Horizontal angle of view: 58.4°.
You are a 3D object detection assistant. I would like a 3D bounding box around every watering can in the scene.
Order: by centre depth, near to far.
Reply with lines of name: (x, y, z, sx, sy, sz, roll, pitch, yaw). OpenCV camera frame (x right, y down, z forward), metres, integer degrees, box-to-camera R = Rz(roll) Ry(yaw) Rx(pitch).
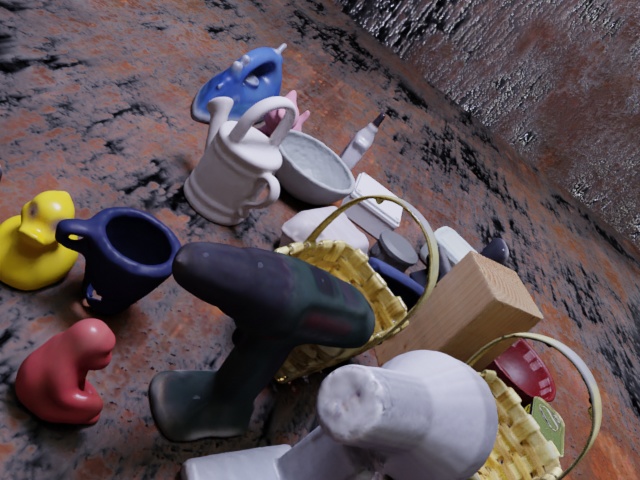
watering can: (-0.108, -0.126, 0.799, 0.173, 0.194, 0.101, 41, 28, 3)

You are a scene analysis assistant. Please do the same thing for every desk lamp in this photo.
desk lamp: (0.025, 0.180, 0.491, 0.204, 0.213, 0.117, 10, 40, -43)

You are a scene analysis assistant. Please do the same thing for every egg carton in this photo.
egg carton: (0.008, 0.003, 0.883, 0.107, 0.069, 0.151, 48, 29, 16)

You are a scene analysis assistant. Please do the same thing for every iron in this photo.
iron: (-0.140, -0.302, 1.072, 0.118, 0.141, 0.259, 39, 28, -1)

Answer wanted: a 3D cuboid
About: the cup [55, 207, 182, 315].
cup: (-0.208, 0.026, 0.562, 0.118, 0.095, 0.091, 17, 35, -36)

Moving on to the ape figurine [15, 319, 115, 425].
ape figurine: (-0.198, 0.101, 0.467, 0.076, 0.092, 0.077, 26, 31, -24)

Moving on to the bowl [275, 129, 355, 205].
bowl: (-0.023, -0.116, 1.013, 0.168, 0.074, 0.167, 29, 29, -18)

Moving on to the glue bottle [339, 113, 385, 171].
glue bottle: (0.071, -0.177, 1.110, 0.037, 0.173, 0.078, 35, 28, -8)

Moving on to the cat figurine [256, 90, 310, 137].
cat figurine: (-0.064, -0.225, 1.077, 0.067, 0.117, 0.128, 49, 29, 18)

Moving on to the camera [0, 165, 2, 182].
camera: (-0.379, -0.078, 0.501, 0.143, 0.100, 0.137, 39, 28, 0)

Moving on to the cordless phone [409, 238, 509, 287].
cordless phone: (0.246, 0.052, 0.975, 0.094, 0.185, 0.147, 26, 30, -23)

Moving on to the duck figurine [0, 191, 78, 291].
duck figurine: (-0.266, -0.012, 0.557, 0.078, 0.086, 0.104, 31, 29, -15)

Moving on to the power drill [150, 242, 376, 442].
power drill: (-0.065, 0.093, 0.515, 0.230, 0.208, 0.075, 10, 39, -43)

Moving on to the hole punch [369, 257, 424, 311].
hole punch: (0.114, 0.072, 0.888, 0.109, 0.091, 0.101, 33, 28, -12)
